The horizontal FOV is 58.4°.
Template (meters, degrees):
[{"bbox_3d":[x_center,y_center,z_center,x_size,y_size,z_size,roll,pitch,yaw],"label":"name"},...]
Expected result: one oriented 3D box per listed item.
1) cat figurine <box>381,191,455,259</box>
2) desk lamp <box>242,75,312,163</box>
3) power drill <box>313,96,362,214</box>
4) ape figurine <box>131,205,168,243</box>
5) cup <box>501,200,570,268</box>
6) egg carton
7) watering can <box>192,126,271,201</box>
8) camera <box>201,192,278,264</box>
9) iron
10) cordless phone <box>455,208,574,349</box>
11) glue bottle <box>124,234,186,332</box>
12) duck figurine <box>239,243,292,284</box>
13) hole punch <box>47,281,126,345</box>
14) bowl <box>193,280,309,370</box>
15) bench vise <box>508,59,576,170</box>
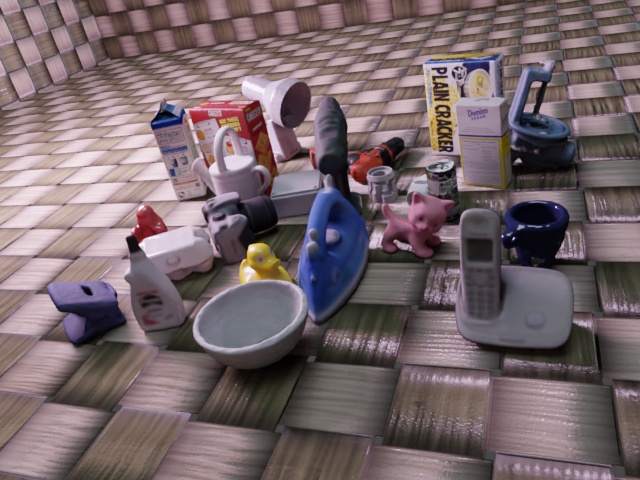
[{"bbox_3d":[0.163,-0.036,0.975,0.127,0.118,0.067,7,35,31],"label":"cat figurine"},{"bbox_3d":[-0.114,-0.312,1.458,0.202,0.214,0.118,14,39,39],"label":"desk lamp"},{"bbox_3d":[0.031,-0.156,1.140,0.075,0.209,0.229,-9,30,6],"label":"power drill"},{"bbox_3d":[-0.354,-0.030,1.186,0.077,0.092,0.076,5,34,29],"label":"ape figurine"},{"bbox_3d":[0.320,0.004,0.869,0.118,0.095,0.091,-28,33,-25],"label":"cup"},{"bbox_3d":[-0.274,0.030,1.075,0.150,0.069,0.107,-18,30,-9],"label":"egg carton"},{"bbox_3d":[-0.191,-0.145,1.220,0.172,0.194,0.101,-10,30,5],"label":"watering can"},{"bbox_3d":[-0.152,-0.041,1.120,0.137,0.101,0.142,-20,30,-13],"label":"camera"},{"bbox_3d":[0.009,0.003,0.941,0.118,0.142,0.258,-5,30,14],"label":"iron"},{"bbox_3d":[0.246,0.047,0.733,0.147,0.185,0.094,0,32,21],"label":"cordless phone"},{"bbox_3d":[-0.273,0.066,0.907,0.078,0.173,0.037,-12,30,1],"label":"glue bottle"},{"bbox_3d":[-0.099,0.044,0.968,0.104,0.086,0.078,16,40,40],"label":"duck figurine"},{"bbox_3d":[-0.396,0.105,0.971,0.101,0.091,0.108,-28,33,-25],"label":"hole punch"},{"bbox_3d":[-0.092,0.132,0.825,0.167,0.075,0.167,-9,30,6],"label":"bowl"},{"bbox_3d":[0.393,-0.235,1.128,0.207,0.220,0.121,-10,30,5],"label":"bench vise"}]
